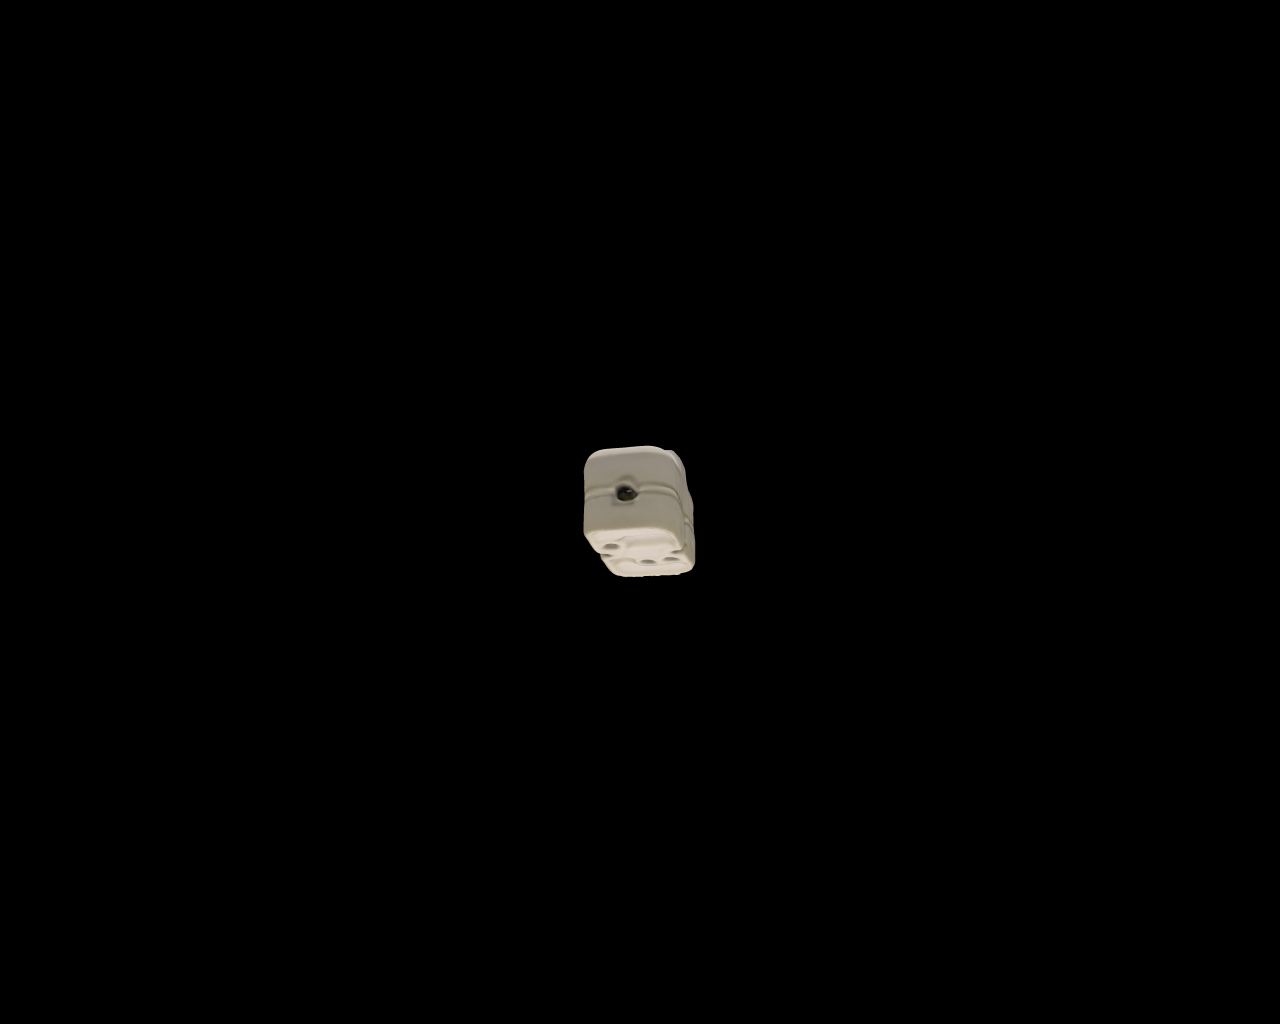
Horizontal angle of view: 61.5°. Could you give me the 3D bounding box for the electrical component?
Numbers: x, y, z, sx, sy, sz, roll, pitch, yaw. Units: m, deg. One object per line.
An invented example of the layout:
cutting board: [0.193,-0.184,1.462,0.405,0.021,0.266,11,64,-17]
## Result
electrical component: [0.001,-0.003,0.650,0.054,0.059,0.095,-4,-20,11]
